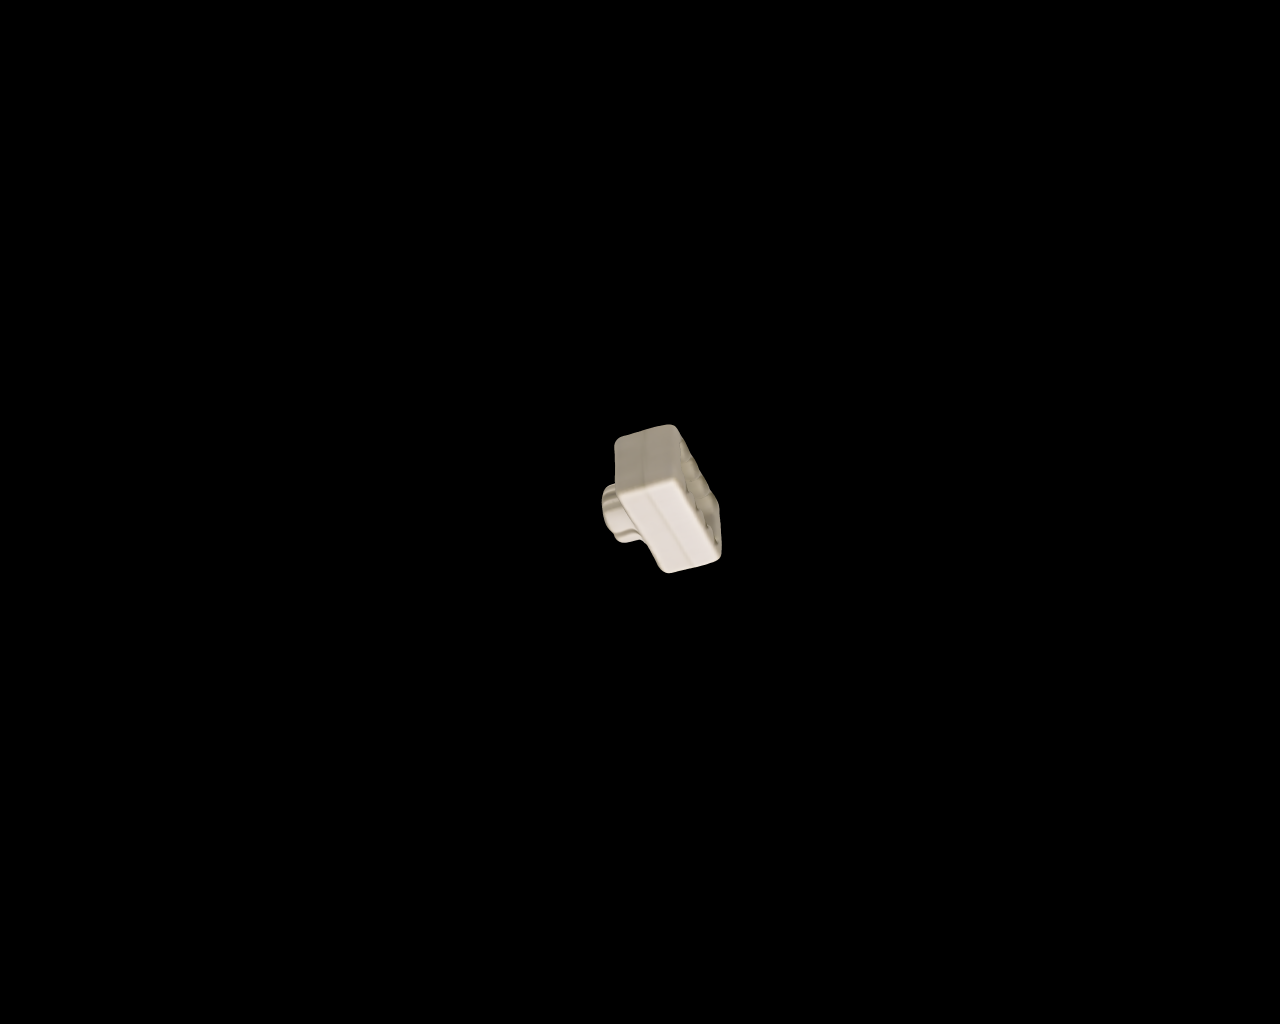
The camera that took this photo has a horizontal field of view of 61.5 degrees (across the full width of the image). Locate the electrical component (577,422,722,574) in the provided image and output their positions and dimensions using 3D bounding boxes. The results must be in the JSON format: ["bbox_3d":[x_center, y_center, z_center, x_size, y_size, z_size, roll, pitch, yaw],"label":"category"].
[{"bbox_3d":[0.001,-0.003,0.650,0.076,0.047,0.083,-14,-42,16],"label":"electrical component"}]
